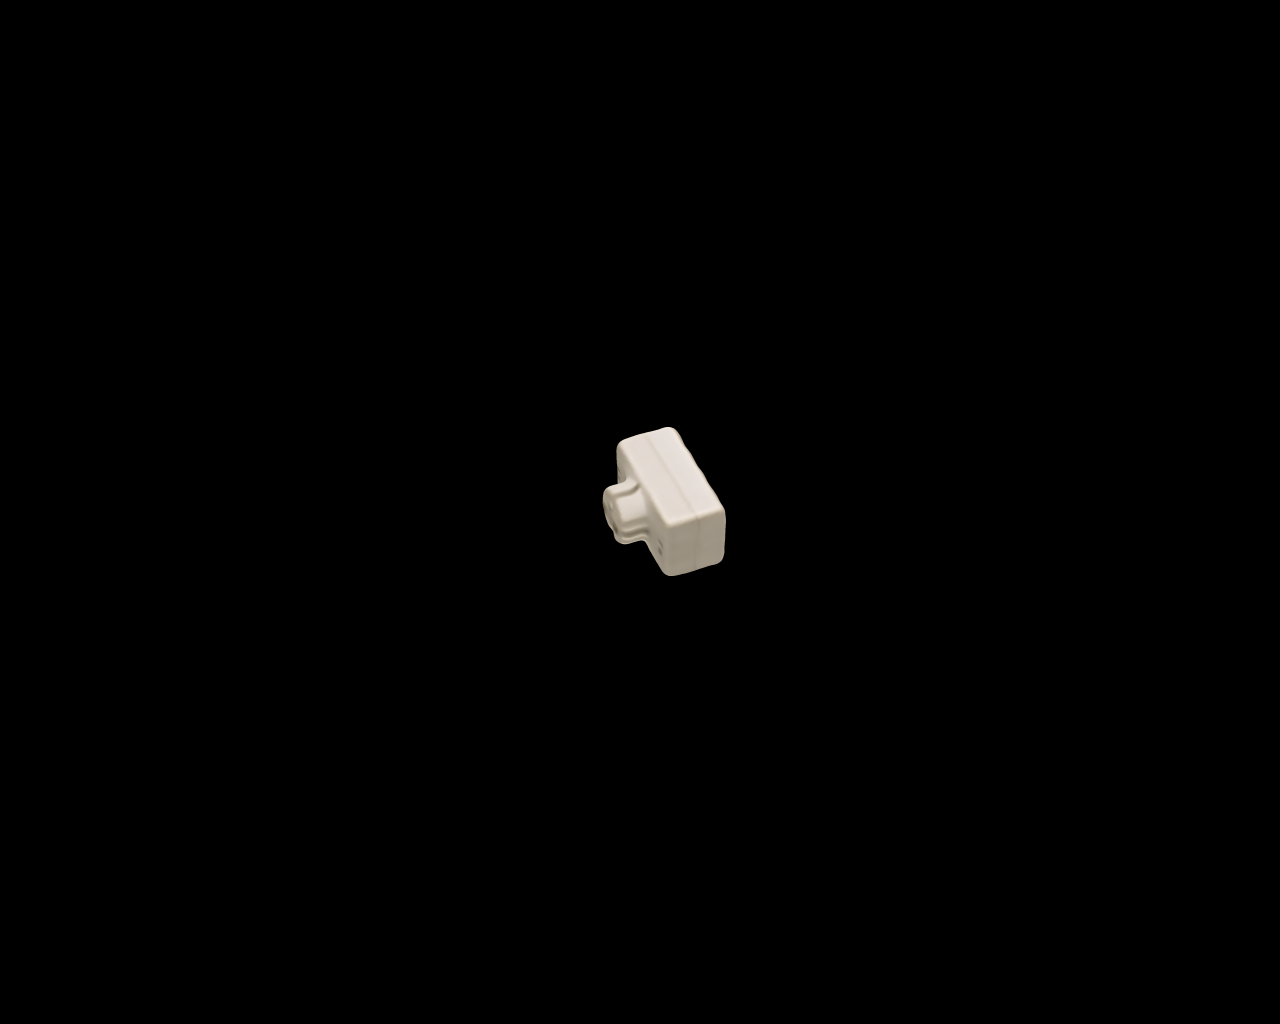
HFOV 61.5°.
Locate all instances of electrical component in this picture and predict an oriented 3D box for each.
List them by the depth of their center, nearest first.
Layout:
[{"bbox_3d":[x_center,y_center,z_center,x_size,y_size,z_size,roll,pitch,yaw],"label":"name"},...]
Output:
[{"bbox_3d":[0.001,-0.003,0.650,0.076,0.047,0.083,-15,47,-15],"label":"electrical component"}]
